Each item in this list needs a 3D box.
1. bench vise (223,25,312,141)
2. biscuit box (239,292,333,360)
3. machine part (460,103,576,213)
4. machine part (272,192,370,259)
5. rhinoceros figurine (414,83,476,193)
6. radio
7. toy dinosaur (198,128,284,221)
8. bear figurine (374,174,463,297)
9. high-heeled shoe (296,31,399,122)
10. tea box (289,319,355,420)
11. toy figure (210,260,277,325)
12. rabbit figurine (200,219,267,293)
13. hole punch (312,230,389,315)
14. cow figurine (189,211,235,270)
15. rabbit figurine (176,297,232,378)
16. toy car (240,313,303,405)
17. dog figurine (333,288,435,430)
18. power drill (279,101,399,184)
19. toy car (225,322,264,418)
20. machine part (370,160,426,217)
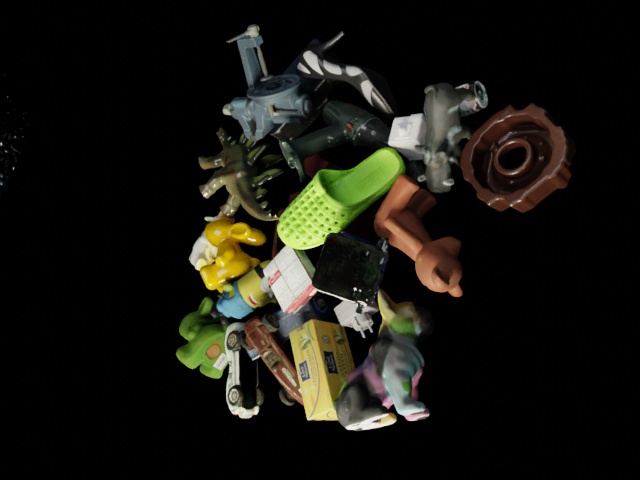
[{"bbox_3d":[-0.131,-0.338,1.162,0.224,0.240,0.129,14,44,36],"label":"bench vise"},{"bbox_3d":[-0.071,0.174,1.107,0.203,0.059,0.063,-34,80,29],"label":"biscuit box"},{"bbox_3d":[0.321,-0.132,0.878,0.179,0.056,0.179,-17,64,38],"label":"machine part"},{"bbox_3d":[-0.002,-0.003,1.102,0.201,0.087,0.201,-6,73,40],"label":"machine part"},{"bbox_3d":[0.216,-0.176,0.935,0.073,0.112,0.190,15,120,35],"label":"rhinoceros figurine"},{"bbox_3d":[-0.044,-0.344,1.269,0.229,0.073,0.131,-43,52,24],"label":"radio"},{"bbox_3d":[-0.184,-0.155,1.273,0.198,0.105,0.472,-39,43,14],"label":"toy dinosaur"},{"bbox_3d":[0.184,-0.004,0.914,0.132,0.120,0.196,-54,50,9],"label":"bear figurine"},{"bbox_3d":[0.051,-0.317,1.129,0.145,0.086,0.248,-36,83,34],"label":"high-heeled shoe"},{"bbox_3d":[0.012,0.240,0.996,0.068,0.098,0.170,-33,58,30],"label":"tea box"},{"bbox_3d":[-0.155,0.112,1.177,0.180,0.082,0.089,-31,61,11],"label":"toy figure"},{"bbox_3d":[-0.212,0.020,1.249,0.162,0.121,0.173,-33,63,16],"label":"rabbit figurine"},{"bbox_3d":[0.057,0.047,0.954,0.116,0.092,0.142,20,96,8],"label":"hole punch"},{"bbox_3d":[-0.274,-0.003,1.361,0.098,0.068,0.167,28,94,50],"label":"cow figurine"},{"bbox_3d":[-0.275,0.210,1.250,0.170,0.121,0.159,29,90,49],"label":"rabbit figurine"},{"bbox_3d":[-0.082,0.240,1.062,0.089,0.053,0.202,-39,82,24],"label":"toy car"},{"bbox_3d":[0.107,0.198,0.914,0.192,0.108,0.219,-16,59,16],"label":"dog figurine"},{"bbox_3d":[0.031,-0.201,1.099,0.207,0.085,0.232,-33,44,-4],"label":"power drill"},{"bbox_3d":[-0.165,0.277,1.155,0.056,0.073,0.202,-23,62,36],"label":"toy car"},{"bbox_3d":[0.145,-0.106,1.040,0.139,0.039,0.084,-32,51,32],"label":"machine part"}]
